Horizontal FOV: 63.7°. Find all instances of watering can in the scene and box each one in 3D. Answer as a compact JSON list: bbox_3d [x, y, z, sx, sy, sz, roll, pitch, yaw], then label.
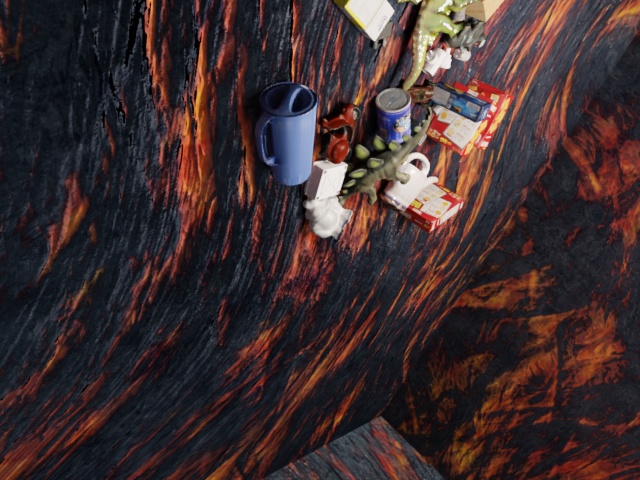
[{"bbox_3d":[0.337,-0.199,1.903,0.223,0.105,0.345,-55,150,7],"label":"watering can"}]

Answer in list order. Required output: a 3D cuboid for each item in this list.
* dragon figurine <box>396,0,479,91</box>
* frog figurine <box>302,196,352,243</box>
[{"bbox_3d":[0.283,-0.631,1.401,0.241,0.124,0.408,23,102,-41],"label":"dragon figurine"},{"bbox_3d":[0.005,-0.081,1.605,0.158,0.125,0.135,27,113,-23],"label":"frog figurine"}]
